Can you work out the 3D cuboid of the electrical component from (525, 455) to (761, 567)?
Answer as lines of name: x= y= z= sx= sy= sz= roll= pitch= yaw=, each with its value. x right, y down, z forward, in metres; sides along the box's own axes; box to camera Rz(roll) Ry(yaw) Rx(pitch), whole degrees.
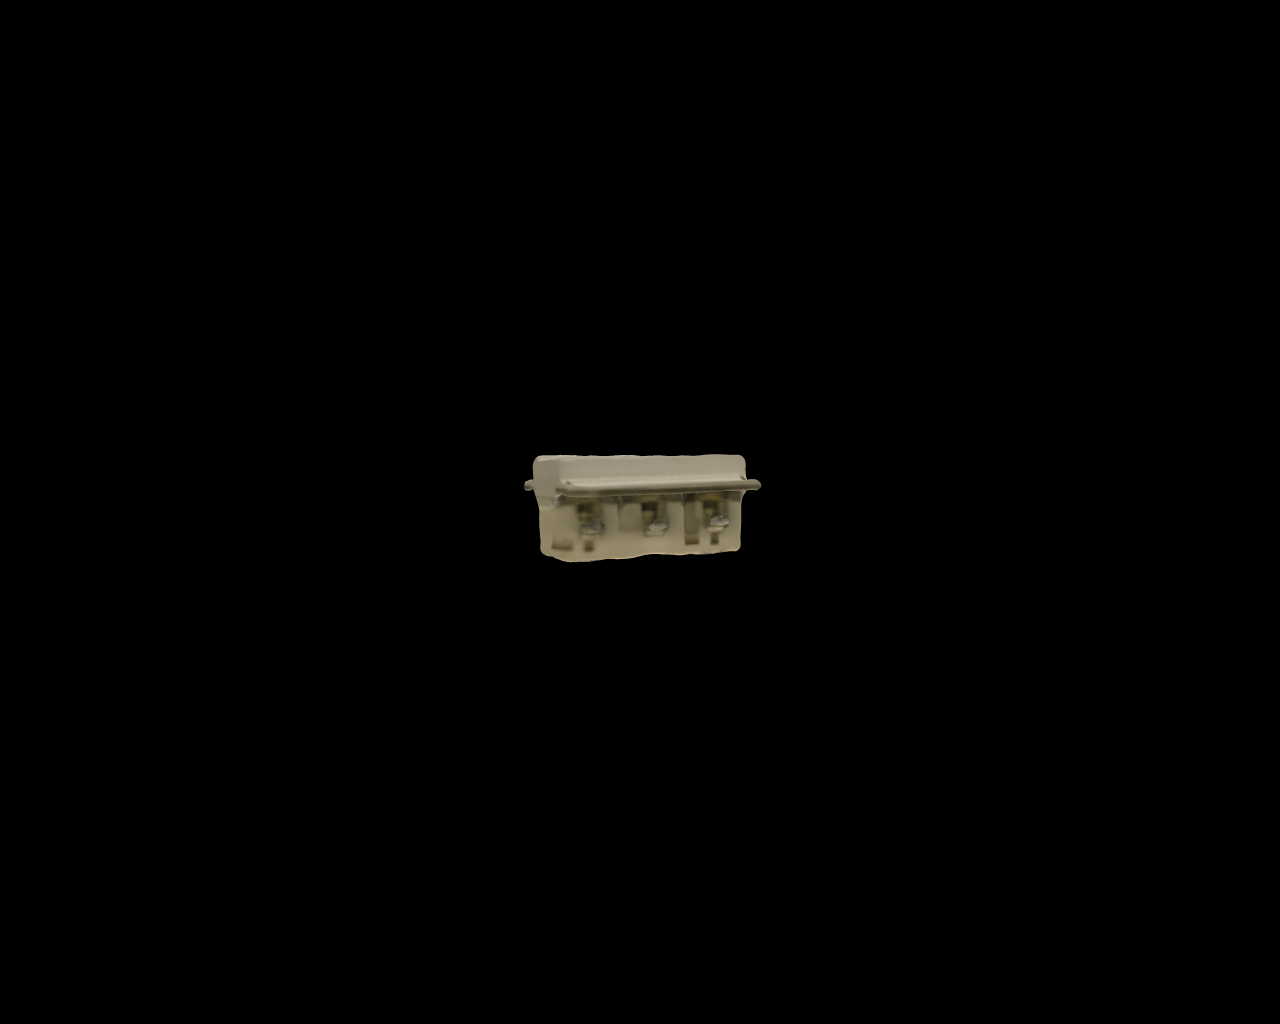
electrical component: x=0.001 y=-0.003 z=0.650 sx=0.121 sy=0.063 sz=0.078 roll=-2 pitch=4 yaw=-23
